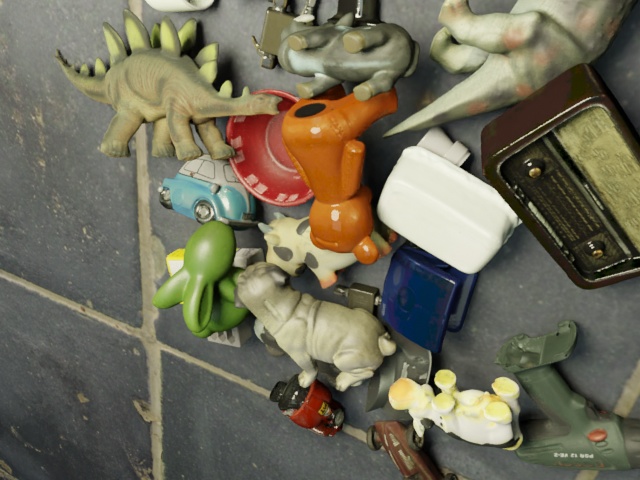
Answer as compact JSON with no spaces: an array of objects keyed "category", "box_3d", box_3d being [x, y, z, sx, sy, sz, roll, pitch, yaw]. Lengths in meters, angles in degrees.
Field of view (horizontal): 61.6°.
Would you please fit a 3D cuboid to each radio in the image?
[{"category":"radio","box_3d":[0.276,-0.053,0.558,0.131,0.073,0.229,-29,118,35]}]

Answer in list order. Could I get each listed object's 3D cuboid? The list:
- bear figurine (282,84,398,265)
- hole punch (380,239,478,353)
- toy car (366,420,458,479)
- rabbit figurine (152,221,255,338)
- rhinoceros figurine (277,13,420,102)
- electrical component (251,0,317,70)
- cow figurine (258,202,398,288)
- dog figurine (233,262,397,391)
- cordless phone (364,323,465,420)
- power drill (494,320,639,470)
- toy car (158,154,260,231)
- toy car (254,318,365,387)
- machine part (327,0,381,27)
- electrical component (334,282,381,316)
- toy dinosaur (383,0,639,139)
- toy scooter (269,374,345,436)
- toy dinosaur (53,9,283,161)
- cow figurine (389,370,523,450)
[{"category":"bear figurine","box_3d":[0.032,-0.078,0.642,0.120,0.132,0.195,16,140,44]},{"category":"hole punch","box_3d":[0.137,0.075,0.718,0.116,0.092,0.142,19,113,22]},{"category":"toy car","box_3d":[0.146,0.355,0.852,0.089,0.053,0.202,-12,124,35]},{"category":"rabbit figurine","box_3d":[-0.160,0.049,0.757,0.121,0.159,0.170,26,142,20]},{"category":"rhinoceros figurine","box_3d":[0.019,-0.211,0.595,0.191,0.112,0.073,22,143,43]},{"category":"electrical component","box_3d":[-0.048,-0.269,0.688,0.078,0.045,0.102,6,122,-7]},{"category":"cow figurine","box_3d":[-0.002,-0.002,0.763,0.195,0.085,0.127,-29,97,32]},{"category":"dog figurine","box_3d":[-0.006,0.102,0.724,0.172,0.121,0.190,-19,125,23]},{"category":"cordless phone","box_3d":[0.164,0.207,0.792,0.184,0.089,0.146,12,118,10]},{"category":"power drill","box_3d":[0.341,0.208,0.695,0.232,0.086,0.207,-25,107,37]},{"category":"toy car","box_3d":[-0.160,-0.077,0.810,0.162,0.109,0.103,23,97,29]},{"category":"toy car","box_3d":[-0.016,0.175,0.866,0.202,0.056,0.073,22,145,16]},{"category":"machine part","box_3d":[0.045,-0.287,0.633,0.084,0.039,0.138,16,122,30]},{"category":"electrical component","box_3d":[0.065,0.099,0.814,0.094,0.021,0.063,11,118,21]},{"category":"toy dinosaur","box_3d":[0.231,-0.223,0.525,0.192,0.131,0.404,36,131,9]},{"category":"toy scooter","box_3d":[-0.008,0.279,0.886,0.135,0.075,0.184,33,159,-4]},{"category":"toy dinosaur","box_3d":[-0.245,-0.215,0.766,0.472,0.105,0.198,10,100,31]},{"category":"cow figurine","box_3d":[0.179,0.228,0.714,0.168,0.068,0.098,0,125,30]}]
